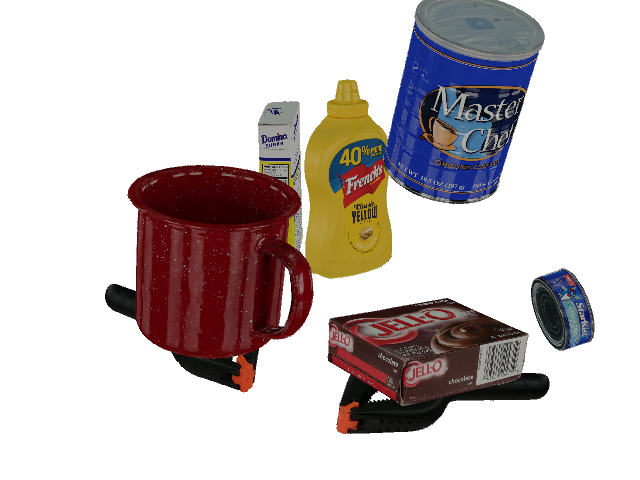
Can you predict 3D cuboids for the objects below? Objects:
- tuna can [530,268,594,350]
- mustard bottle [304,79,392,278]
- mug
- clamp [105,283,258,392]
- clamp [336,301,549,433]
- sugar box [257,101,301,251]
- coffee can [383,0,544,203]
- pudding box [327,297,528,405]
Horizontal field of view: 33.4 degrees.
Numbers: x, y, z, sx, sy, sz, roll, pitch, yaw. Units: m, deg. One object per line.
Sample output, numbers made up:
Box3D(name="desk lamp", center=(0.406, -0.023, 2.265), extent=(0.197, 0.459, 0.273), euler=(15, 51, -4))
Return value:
Box3D(name="tuna can", center=(0.264, 0.076, 1.168), extent=(0.033, 0.086, 0.086), euler=(-17, 3, -9))
Box3D(name="mustard bottle", center=(0.028, -0.064, 1.065), extent=(0.096, 0.192, 0.058), euler=(-14, 20, -36))
Box3D(name="mug", center=(-0.051, 0.016, 0.583), extent=(0.117, 0.081, 0.093), euler=(21, 27, 32))
Box3D(name="clamp", center=(-0.100, 0.067, 0.956), extent=(0.120, 0.039, 0.172), euler=(-34, 53, -27))
Box3D(name="clamp", center=(0.103, 0.134, 0.999), extent=(0.165, 0.036, 0.209), euler=(27, 36, 32))
Box3D(name="sugar box", center=(-0.047, -0.068, 1.265), extent=(0.048, 0.176, 0.093), euler=(-1, 23, 5))
Box3D(name="coffee can", center=(0.114, -0.116, 0.874), extent=(0.102, 0.140, 0.103), euler=(7, 37, -5))
Box3D(name="pudding box", center=(0.075, 0.076, 0.755), extent=(0.113, 0.039, 0.090), euler=(-5, 18, -33))
